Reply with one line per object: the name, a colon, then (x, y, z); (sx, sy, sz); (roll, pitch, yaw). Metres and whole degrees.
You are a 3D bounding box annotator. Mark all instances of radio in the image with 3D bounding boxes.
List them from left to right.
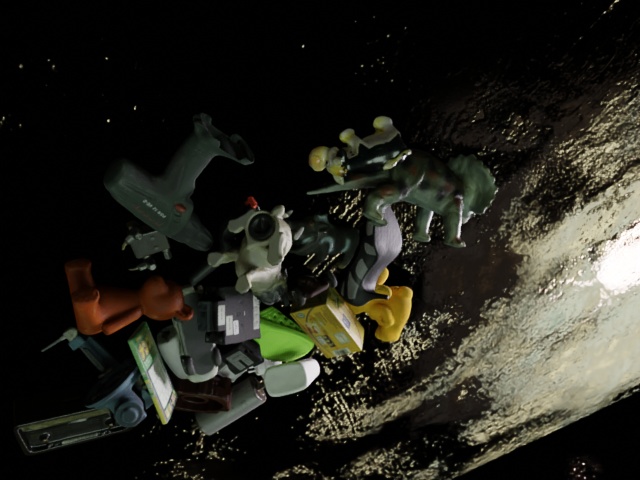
radio: (-0.520, 0.375, 1.148); (0.229, 0.073, 0.131); (-6, 134, -24)

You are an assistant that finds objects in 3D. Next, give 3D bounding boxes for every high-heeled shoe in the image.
high-heeled shoe: (0.093, 0.024, 1.146); (0.086, 0.145, 0.248); (-8, 101, -40)

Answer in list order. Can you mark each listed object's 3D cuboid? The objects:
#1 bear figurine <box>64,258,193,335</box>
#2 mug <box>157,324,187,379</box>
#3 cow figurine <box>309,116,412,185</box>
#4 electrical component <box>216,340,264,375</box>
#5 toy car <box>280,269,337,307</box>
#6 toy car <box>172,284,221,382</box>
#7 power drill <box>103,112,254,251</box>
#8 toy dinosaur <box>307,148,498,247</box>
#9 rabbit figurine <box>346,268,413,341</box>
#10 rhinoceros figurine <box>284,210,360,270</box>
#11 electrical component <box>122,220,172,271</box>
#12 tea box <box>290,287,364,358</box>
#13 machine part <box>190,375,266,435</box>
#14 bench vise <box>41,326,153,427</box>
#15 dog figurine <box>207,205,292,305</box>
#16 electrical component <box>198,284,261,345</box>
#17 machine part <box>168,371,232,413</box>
bear figurine: (-0.328, 0.097, 0.940); (0.196, 0.120, 0.131); (-11, 132, -22)
mug: (-0.283, 0.224, 1.124); (0.110, 0.081, 0.107); (-25, 129, 5)
cow figurine: (0.069, -0.143, 0.935); (0.167, 0.098, 0.068); (-23, 145, -8)
electrical component: (-0.165, 0.251, 1.158); (0.075, 0.048, 0.119); (-28, 127, 9)
toy car: (-0.031, 0.094, 1.082); (0.089, 0.053, 0.202); (-25, 179, -16)
toy car: (-0.249, 0.185, 1.070); (0.073, 0.056, 0.201); (-14, 102, -26)
power drill: (-0.204, -0.090, 0.859); (0.207, 0.086, 0.231); (-37, 137, 20)
toy dinosaur: (0.182, -0.104, 1.024); (0.404, 0.131, 0.192); (19, 82, -28)
rabbit figurine: (0.122, 0.148, 1.253); (0.173, 0.122, 0.162); (13, 133, -14)
rhinoceros figurine: (-0.002, -0.003, 1.055); (0.190, 0.073, 0.112); (8, 128, -35)
electrical component: (-0.298, 0.009, 0.923); (0.078, 0.045, 0.102); (-13, 137, -16)
tea box: (0.019, 0.182, 1.202); (0.098, 0.068, 0.169); (-17, 125, 25)
machine part: (-0.225, 0.415, 1.352); (0.243, 0.079, 0.079); (-31, 139, 4)
bench vise: (-0.405, 0.252, 1.041); (0.129, 0.224, 0.240); (-35, 109, -1)
dog figurine: (-0.091, 0.029, 0.985); (0.172, 0.121, 0.190); (-42, 158, 6)
electrical component: (-0.178, 0.143, 1.051); (0.058, 0.115, 0.134); (-5, 173, 36)
machine part: (-0.282, 0.343, 1.215); (0.179, 0.056, 0.179); (3, 147, 2)
